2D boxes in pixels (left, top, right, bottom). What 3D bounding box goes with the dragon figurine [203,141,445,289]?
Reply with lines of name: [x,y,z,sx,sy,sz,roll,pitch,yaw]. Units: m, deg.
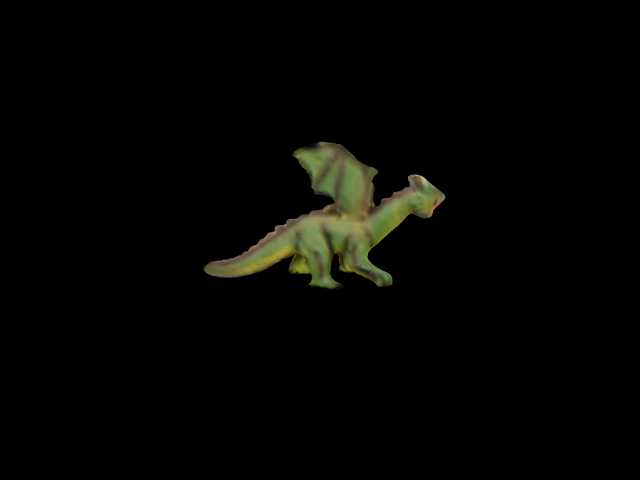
dragon figurine: [0.003,-0.043,0.850,0.410,0.239,0.124,0,16,0]
